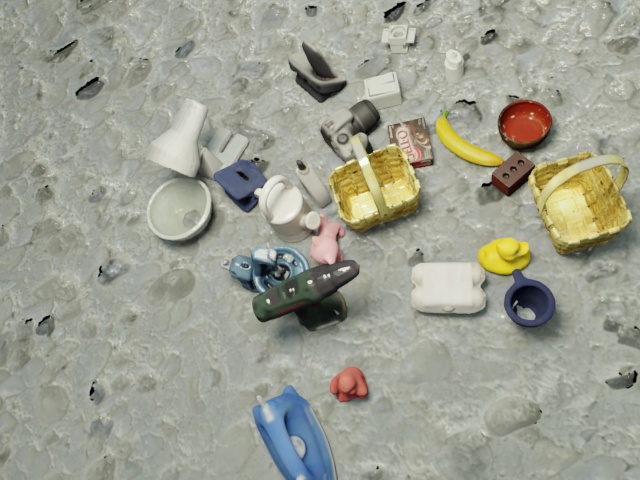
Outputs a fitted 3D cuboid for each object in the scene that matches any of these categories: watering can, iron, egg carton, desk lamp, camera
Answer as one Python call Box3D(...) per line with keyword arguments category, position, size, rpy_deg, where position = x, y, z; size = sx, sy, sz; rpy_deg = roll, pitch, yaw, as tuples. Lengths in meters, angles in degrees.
Box3D(category="watering can", position=(-0.074, -0.074, 1.258), size=(0.172, 0.194, 0.101), rpy_deg=(7, 71, 17))
Box3D(category="iron", position=(-0.047, 0.406, 1.090), size=(0.118, 0.142, 0.258), rpy_deg=(-33, 64, 0))
Box3D(category="egg carton", position=(0.261, 0.098, 1.171), size=(0.150, 0.069, 0.107), rpy_deg=(-2, 68, 14))
Box3D(category="desk lamp", position=(-0.295, -0.225, 1.365), size=(0.117, 0.214, 0.203), rpy_deg=(24, 77, 22))
Box3D(category="camera", position=(0.080, -0.263, 1.345), size=(0.137, 0.101, 0.143), rpy_deg=(-38, 65, -2))

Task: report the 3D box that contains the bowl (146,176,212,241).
Box3D(category="bowl", position=(-0.328, -0.065, 1.388), size=(0.167, 0.075, 0.167), rpy_deg=(-5, 68, 13))

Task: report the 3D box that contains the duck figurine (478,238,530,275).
Box3D(category="duck figurine", position=(0.374, 0.024, 1.162), size=(0.104, 0.086, 0.077), rpy_deg=(-4, 68, 13))

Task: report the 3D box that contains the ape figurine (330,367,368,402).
Box3D(category="ape figurine", position=(0.057, 0.287, 1.137), size=(0.077, 0.092, 0.076), rpy_deg=(23, 76, 22))

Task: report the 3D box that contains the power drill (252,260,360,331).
Box3D(category="power drill", position=(-0.012, 0.116, 1.159), size=(0.229, 0.209, 0.075), rpy_deg=(-21, 65, 6))

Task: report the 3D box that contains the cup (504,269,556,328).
Box3D(category="cup", position=(0.397, 0.120, 1.112), size=(0.091, 0.095, 0.117), rpy_deg=(-19, 65, 7))

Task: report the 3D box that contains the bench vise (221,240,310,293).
Box3D(category="bench vise", position=(-0.121, 0.068, 1.200), size=(0.207, 0.220, 0.121), rpy_deg=(-8, 67, 12))

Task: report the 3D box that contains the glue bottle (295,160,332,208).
Box3D(category="glue bottle", position=(-0.025, -0.136, 1.282), size=(0.037, 0.173, 0.078), rpy_deg=(-42, 65, -4))

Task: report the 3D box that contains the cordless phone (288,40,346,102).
Box3D(category="cordless phone", position=(-0.021, -0.440, 1.395), size=(0.147, 0.185, 0.094), rpy_deg=(40, 83, 25))

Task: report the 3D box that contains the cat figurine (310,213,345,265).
Box3D(category="cat figurine", position=(0.011, 0.004, 1.247), size=(0.067, 0.118, 0.128), rpy_deg=(-5, 68, 13))

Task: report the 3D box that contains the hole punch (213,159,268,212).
Box3D(category="hole punch", position=(-0.186, -0.142, 1.372), size=(0.101, 0.091, 0.108), rpy_deg=(-46, 65, -6))
